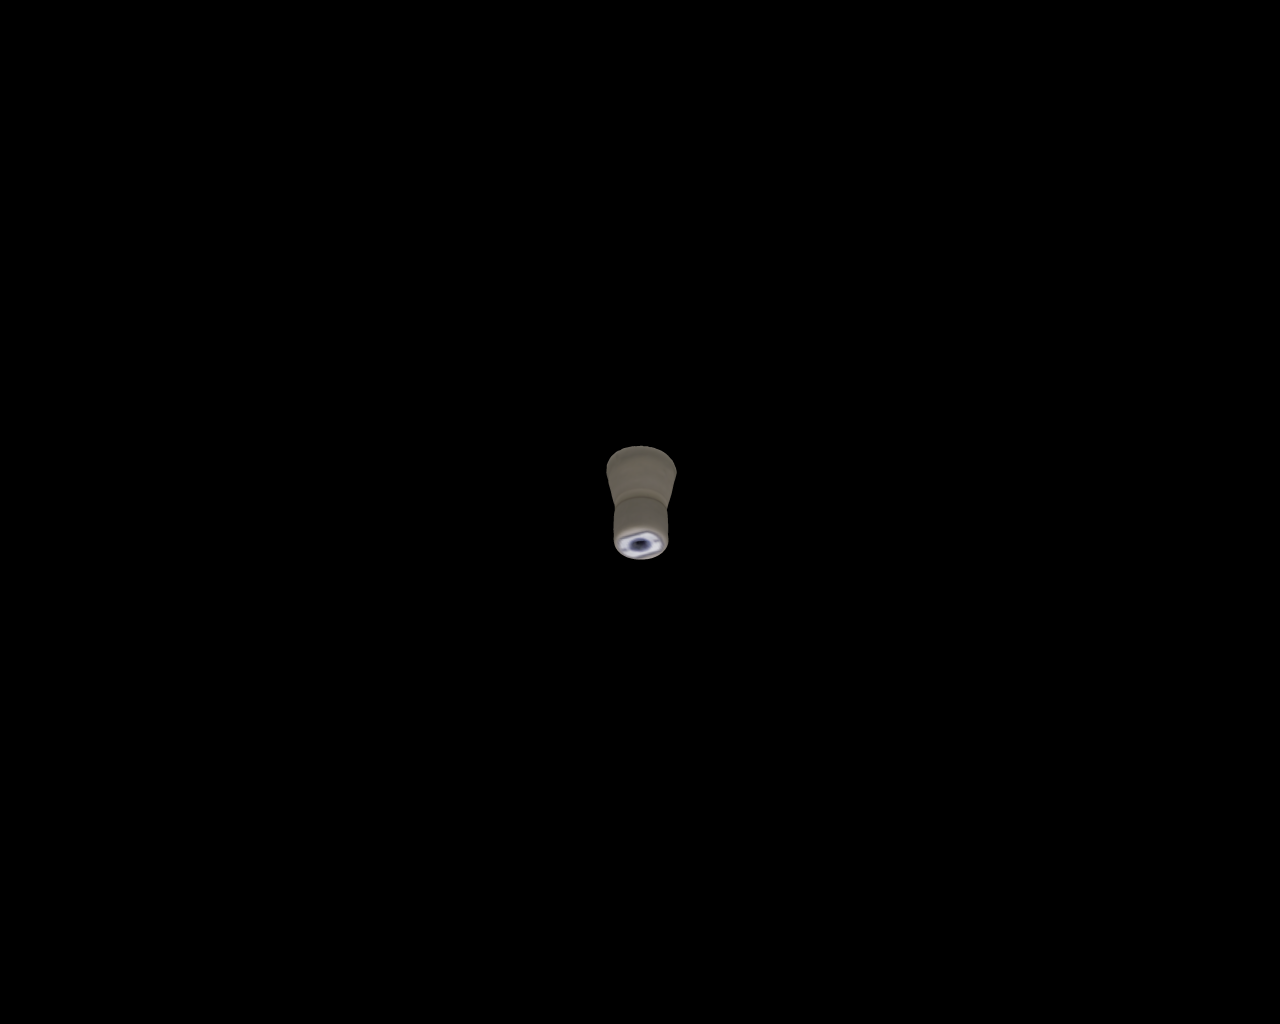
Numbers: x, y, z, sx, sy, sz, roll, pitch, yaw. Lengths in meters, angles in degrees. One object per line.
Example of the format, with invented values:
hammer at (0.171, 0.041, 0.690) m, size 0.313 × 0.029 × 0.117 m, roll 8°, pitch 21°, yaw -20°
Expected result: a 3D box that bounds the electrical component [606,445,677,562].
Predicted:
electrical component at (0.001, -0.003, 0.650) m, size 0.044 × 0.065 × 0.044 m, roll 0°, pitch -41°, yaw 0°
